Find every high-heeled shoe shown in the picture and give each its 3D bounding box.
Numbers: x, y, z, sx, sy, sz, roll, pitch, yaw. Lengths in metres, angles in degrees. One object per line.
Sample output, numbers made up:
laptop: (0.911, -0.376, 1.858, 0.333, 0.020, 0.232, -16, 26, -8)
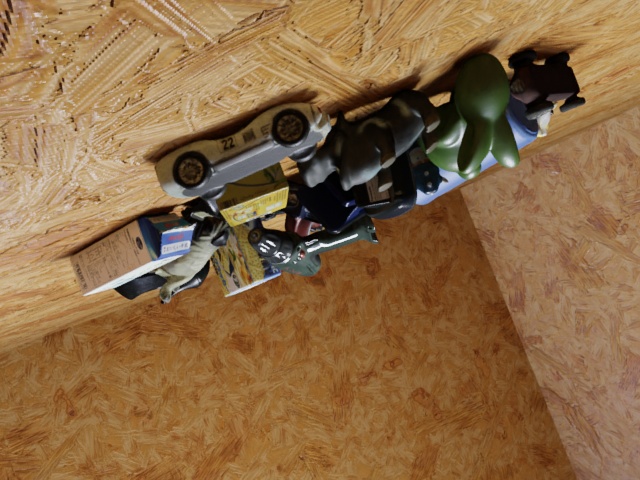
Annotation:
high-heeled shoe: (-0.364, 0.064, 1.180, 0.249, 0.086, 0.145, 16, -130, 27)

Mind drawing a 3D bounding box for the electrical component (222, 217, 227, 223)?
electrical component: (-0.129, -0.062, 0.949, 0.094, 0.021, 0.063, -25, -148, 9)

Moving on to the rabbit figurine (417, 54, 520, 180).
rabbit figurine: (0.192, -0.160, 0.708, 0.121, 0.159, 0.170, -11, 160, -7)

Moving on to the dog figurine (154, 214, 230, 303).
dog figurine: (-0.250, 0.007, 1.040, 0.190, 0.121, 0.172, -38, -151, 5)

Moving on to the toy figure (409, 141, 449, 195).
toy figure: (0.149, -0.128, 0.827, 0.064, 0.155, 0.057, -38, 127, 23)

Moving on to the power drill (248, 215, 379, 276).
power drill: (-0.002, -0.003, 0.969, 0.207, 0.086, 0.231, -27, 157, 4)

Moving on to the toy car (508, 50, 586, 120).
toy car: (0.334, -0.228, 0.793, 0.053, 0.089, 0.202, -24, 177, 44)

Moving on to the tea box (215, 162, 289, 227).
tea box: (-0.101, -0.073, 0.759, 0.098, 0.068, 0.169, -21, 176, -8)

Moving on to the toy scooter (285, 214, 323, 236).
toy scooter: (-0.021, -0.051, 1.148, 0.075, 0.135, 0.184, 27, -164, 24)

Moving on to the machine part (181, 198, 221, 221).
machine part: (-0.153, -0.063, 0.886, 0.139, 0.039, 0.084, -20, 169, 7)

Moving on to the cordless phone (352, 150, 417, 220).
cordless phone: (0.094, -0.100, 0.828, 0.089, 0.146, 0.184, -14, 175, 7)

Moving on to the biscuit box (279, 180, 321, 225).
biscuit box: (0.004, -0.060, 1.053, 0.059, 0.062, 0.202, 19, -178, 36)

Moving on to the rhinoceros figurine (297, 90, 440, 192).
rhinoceros figurine: (0.061, -0.125, 0.678, 0.190, 0.112, 0.073, -33, 160, -2)

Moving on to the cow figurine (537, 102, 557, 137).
cow figurine: (0.412, -0.251, 1.034, 0.068, 0.098, 0.167, 17, -160, 25)

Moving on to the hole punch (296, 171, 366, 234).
hole punch: (0.036, -0.091, 0.890, 0.116, 0.142, 0.092, -34, 157, -27)

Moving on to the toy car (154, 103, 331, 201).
toy car: (-0.083, -0.098, 0.597, 0.202, 0.056, 0.073, -23, 171, 5)
